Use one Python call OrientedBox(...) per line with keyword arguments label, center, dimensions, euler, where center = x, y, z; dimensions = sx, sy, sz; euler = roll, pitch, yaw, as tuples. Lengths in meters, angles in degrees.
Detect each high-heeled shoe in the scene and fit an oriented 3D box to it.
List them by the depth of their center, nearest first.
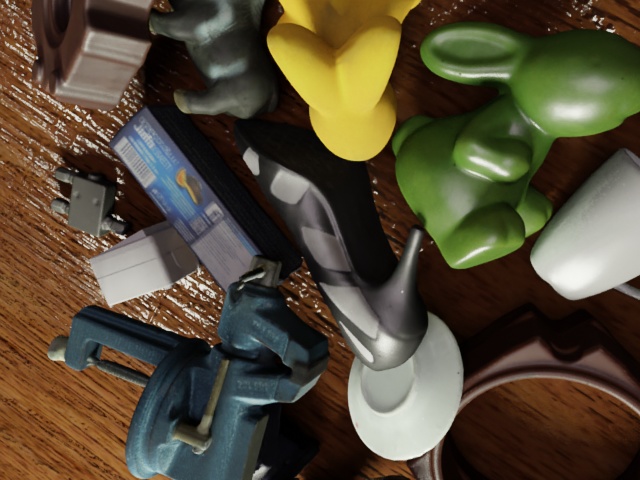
OrientedBox(label="high-heeled shoe", center=(-0.001, -0.001, 0.473), dimensions=(0.249, 0.086, 0.145), euler=(39, 132, 33))

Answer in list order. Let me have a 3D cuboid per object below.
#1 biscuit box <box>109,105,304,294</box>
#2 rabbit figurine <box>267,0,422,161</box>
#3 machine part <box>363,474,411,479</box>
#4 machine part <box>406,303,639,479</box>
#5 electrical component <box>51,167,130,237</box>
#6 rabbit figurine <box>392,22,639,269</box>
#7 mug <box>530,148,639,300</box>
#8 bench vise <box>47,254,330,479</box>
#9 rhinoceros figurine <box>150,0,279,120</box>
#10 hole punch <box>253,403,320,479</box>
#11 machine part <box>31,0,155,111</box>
OrientedBox(label="biscuit box", center=(-0.106, -0.034, 0.508), dimensions=(0.059, 0.063, 0.202), euler=(-38, 90, 23))
OrientedBox(label="rabbit figurine", center=(0.026, -0.141, 0.395), dimensions=(0.122, 0.162, 0.173), euler=(-2, 108, 6))
OrientedBox(label="machine part", center=(0.023, 0.271, 0.505), dimensions=(0.079, 0.079, 0.243), euler=(53, 136, -1))
OrientedBox(label="machine part", center=(0.191, 0.175, 0.456), dimensions=(0.201, 0.087, 0.201), euler=(-41, 90, 23))
OrientedBox(label="electrical component", center=(-0.242, -0.040, 0.570), dimensions=(0.094, 0.021, 0.063), euler=(21, 108, 12))
OrientedBox(label="rabbit figurine", center=(0.144, -0.086, 0.390), dimensions=(0.170, 0.121, 0.159), euler=(-42, 68, 37))
OrientedBox(label="mug", center=(0.226, 0.003, 0.411), dimensions=(0.109, 0.081, 0.107), euler=(42, 122, -3))
OrientedBox(label="bench vise", center=(-0.123, 0.104, 0.455), dimensions=(0.241, 0.129, 0.223), euler=(16, 103, 15))
OrientedBox(label="rhinoceros figurine", center=(-0.087, -0.196, 0.455), dimensions=(0.112, 0.073, 0.190), euler=(-9, 101, 21))
OrientedBox(label="hole punch", center=(-0.078, 0.211, 0.538), dimensions=(0.142, 0.116, 0.092), euler=(-26, 87, 21))
OrientedBox(label="machine part", center=(-0.197, -0.203, 0.453), dimensions=(0.179, 0.056, 0.179), euler=(1, 91, 49))
